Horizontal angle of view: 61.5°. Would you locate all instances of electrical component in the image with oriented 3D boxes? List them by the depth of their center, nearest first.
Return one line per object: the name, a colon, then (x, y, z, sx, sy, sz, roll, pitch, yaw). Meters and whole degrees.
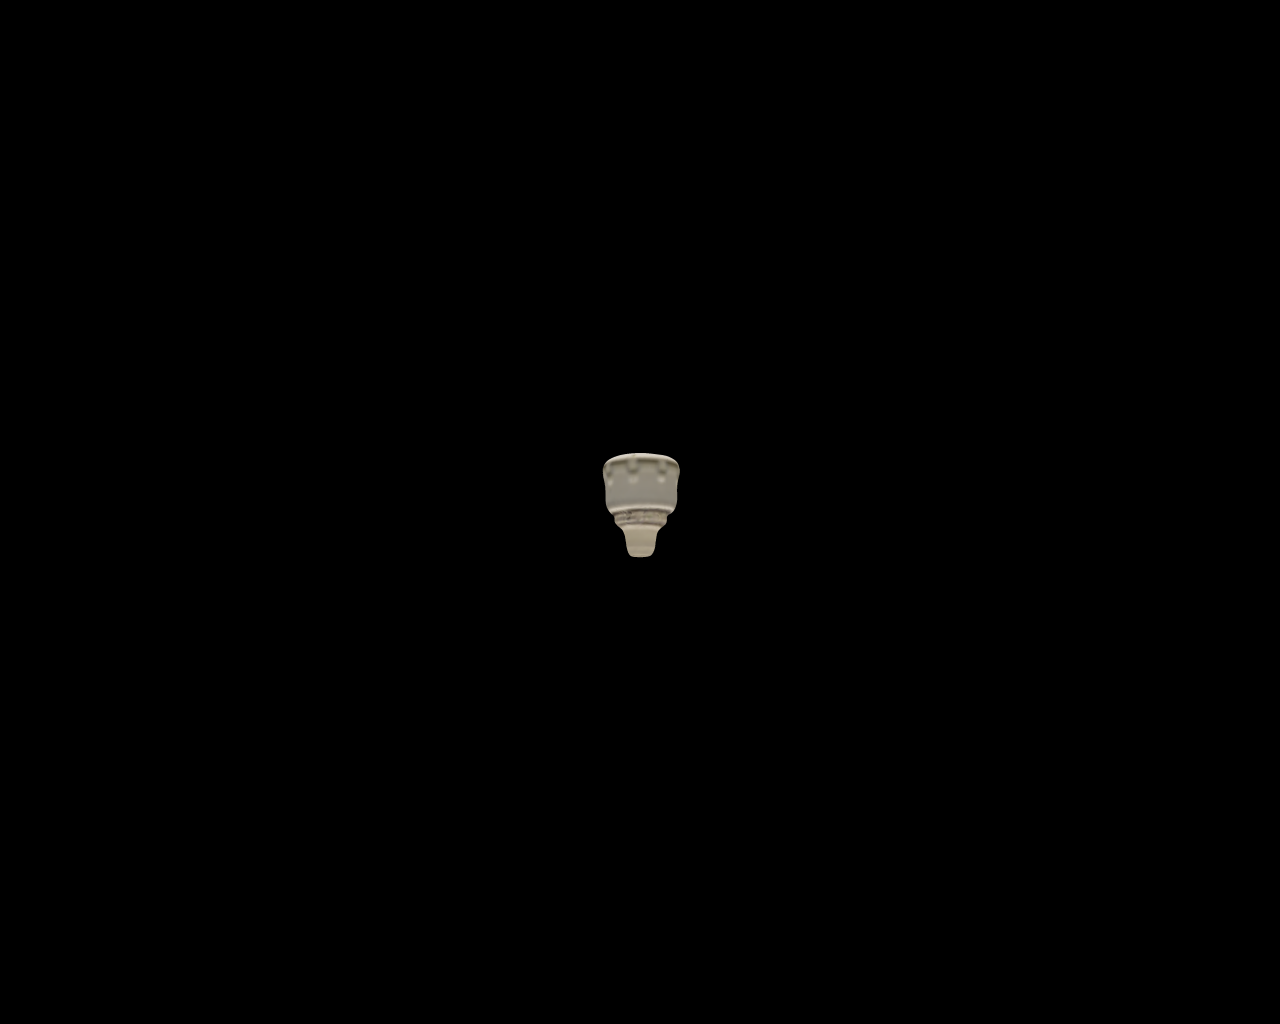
electrical component: (0.001, -0.003, 0.650, 0.048, 0.062, 0.048, 0, -10, 0)
